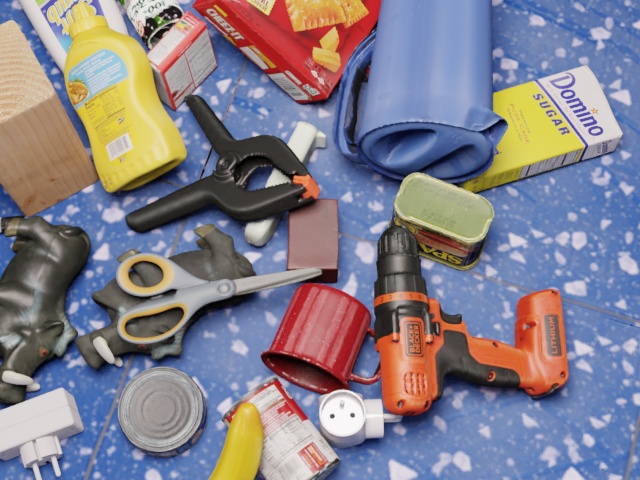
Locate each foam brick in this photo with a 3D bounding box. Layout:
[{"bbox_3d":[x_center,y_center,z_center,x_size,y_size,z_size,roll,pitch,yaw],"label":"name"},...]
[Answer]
[{"bbox_3d":[-0.007,0.001,1.088,0.053,0.051,0.078,2,71,0],"label":"foam brick"}]

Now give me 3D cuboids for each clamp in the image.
[{"bbox_3d":[-0.091,-0.078,1.091,0.210,0.036,0.164,4,67,30],"label":"clamp"}]

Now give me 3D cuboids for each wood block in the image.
[{"bbox_3d":[-0.294,-0.112,1.050,0.090,0.206,0.091,-29,73,-9],"label":"wood block"}]

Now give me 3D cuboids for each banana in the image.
[{"bbox_3d":[-0.103,0.234,0.986,0.198,0.069,0.037,-49,37,13],"label":"banana"}]

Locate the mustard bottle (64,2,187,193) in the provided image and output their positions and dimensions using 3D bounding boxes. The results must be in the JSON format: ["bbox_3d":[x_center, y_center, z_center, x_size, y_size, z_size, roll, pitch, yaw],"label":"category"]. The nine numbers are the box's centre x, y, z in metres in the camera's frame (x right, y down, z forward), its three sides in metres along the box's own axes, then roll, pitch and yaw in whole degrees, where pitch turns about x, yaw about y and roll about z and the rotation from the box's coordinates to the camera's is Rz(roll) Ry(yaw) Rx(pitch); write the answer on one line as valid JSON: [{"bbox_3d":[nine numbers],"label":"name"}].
[{"bbox_3d":[-0.210,-0.151,1.085,0.096,0.058,0.191,-25,86,32],"label":"mustard bottle"}]

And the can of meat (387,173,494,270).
[{"bbox_3d":[0.122,-0.019,1.076,0.102,0.084,0.057,21,73,8],"label":"can of meat"}]

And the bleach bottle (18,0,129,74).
[{"bbox_3d":[-0.254,-0.234,1.168,0.102,0.068,0.251,-31,76,-8],"label":"bleach bottle"}]

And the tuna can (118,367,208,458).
[{"bbox_3d":[-0.154,0.168,1.043,0.086,0.034,0.086,0,71,1],"label":"tuna can"}]

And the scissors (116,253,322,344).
[{"bbox_3d":[-0.107,0.033,1.029,0.201,0.016,0.096,-26,82,-10],"label":"scissors"}]

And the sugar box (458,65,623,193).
[{"bbox_3d":[0.218,-0.116,1.128,0.176,0.048,0.093,-19,69,-4],"label":"sugar box"}]

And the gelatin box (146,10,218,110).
[{"bbox_3d":[-0.148,-0.190,1.136,0.030,0.089,0.073,36,75,14],"label":"gelatin box"}]

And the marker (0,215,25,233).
[{"bbox_3d":[-0.364,-0.014,1.116,0.121,0.020,0.020,-3,71,0],"label":"marker"}]

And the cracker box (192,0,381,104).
[{"bbox_3d":[-0.009,-0.278,1.131,0.164,0.072,0.213,40,72,-28],"label":"cracker box"}]

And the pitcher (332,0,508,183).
[{"bbox_3d":[0.104,-0.186,1.077,0.149,0.145,0.243,10,67,-8],"label":"pitcher"}]

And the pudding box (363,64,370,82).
[{"bbox_3d":[0.104,-0.214,1.168,0.090,0.039,0.113,21,75,7],"label":"pudding box"}]

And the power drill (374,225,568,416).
[{"bbox_3d":[0.141,0.079,1.029,0.187,0.057,0.184,4,71,-16],"label":"power drill"}]

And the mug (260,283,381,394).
[{"bbox_3d":[0.011,0.099,1.035,0.117,0.093,0.081,20,67,8],"label":"mug"}]

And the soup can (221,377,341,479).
[{"bbox_3d":[-0.037,0.191,1.015,0.068,0.068,0.102,-37,75,-11],"label":"soup can"}]
